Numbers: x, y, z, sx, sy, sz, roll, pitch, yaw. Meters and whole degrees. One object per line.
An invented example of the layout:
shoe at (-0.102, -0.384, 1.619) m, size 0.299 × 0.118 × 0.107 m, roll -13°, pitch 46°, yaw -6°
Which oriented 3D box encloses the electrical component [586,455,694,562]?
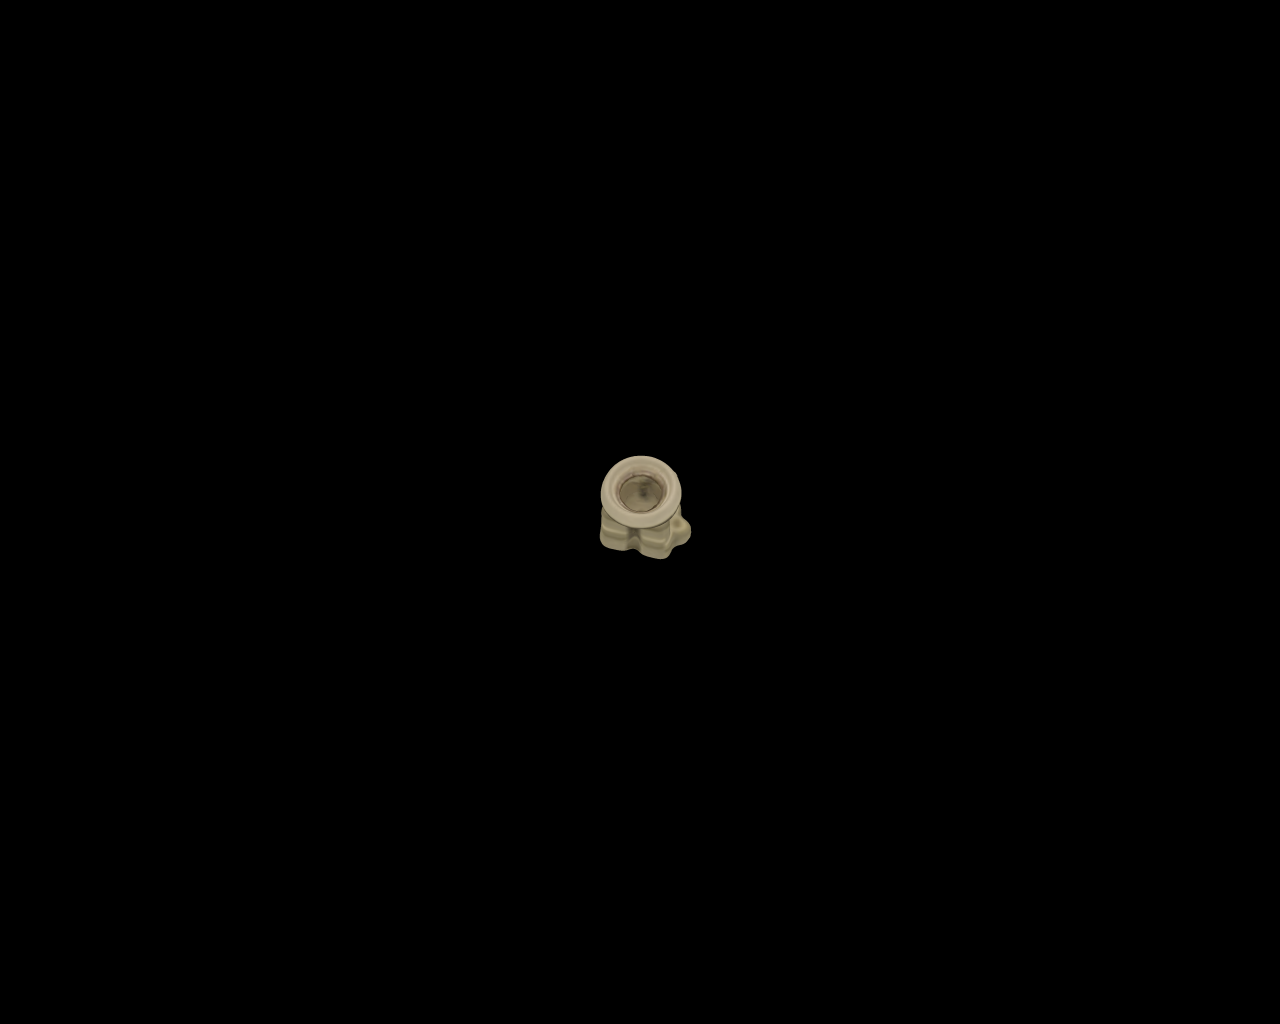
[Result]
electrical component at (0.001, -0.003, 0.650) m, size 0.066 × 0.048 × 0.055 m, roll 11°, pitch -29°, yaw 7°
